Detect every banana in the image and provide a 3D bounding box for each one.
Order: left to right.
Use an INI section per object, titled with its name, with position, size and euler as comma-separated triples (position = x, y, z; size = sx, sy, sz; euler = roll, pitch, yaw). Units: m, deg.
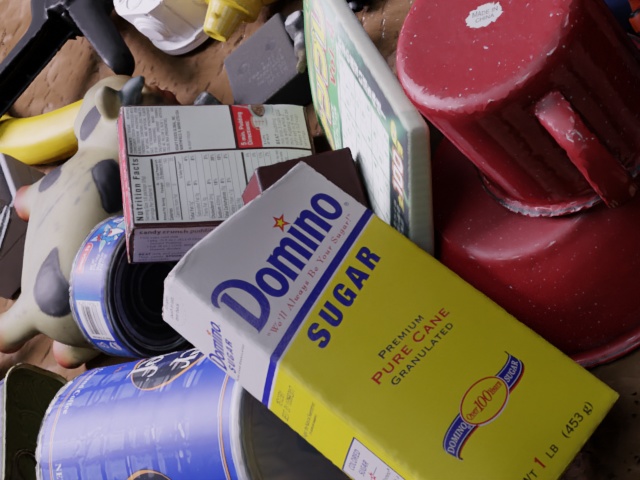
[banana]
position = -0.221, -0.089, 0.827
size = 0.198, 0.037, 0.069
euler = 10, 76, 44

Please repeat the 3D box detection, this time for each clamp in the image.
[clamp]
position = -0.185, -0.175, 0.823
size = 0.165, 0.036, 0.210
euler = -8, 52, 32

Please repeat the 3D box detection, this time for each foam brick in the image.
[foam brick]
position = -0.004, 0.001, 0.547
size = 0.051, 0.053, 0.078
euler = 137, 118, -73

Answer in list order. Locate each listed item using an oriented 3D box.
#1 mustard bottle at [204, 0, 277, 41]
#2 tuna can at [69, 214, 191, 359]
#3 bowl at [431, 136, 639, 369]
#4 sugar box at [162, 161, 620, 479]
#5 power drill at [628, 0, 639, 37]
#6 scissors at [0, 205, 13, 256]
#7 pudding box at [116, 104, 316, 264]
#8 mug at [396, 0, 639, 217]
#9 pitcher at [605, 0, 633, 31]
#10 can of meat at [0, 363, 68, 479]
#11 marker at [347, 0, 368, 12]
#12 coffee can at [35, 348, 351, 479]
[mustard bottle]
position = -0.030, -0.221, 0.714
size = 0.096, 0.058, 0.191
euler = 21, 83, 31
[tuna can]
position = -0.103, 0.028, 0.628
size = 0.034, 0.086, 0.086
euler = 1, 69, 40
[bowl]
position = 0.103, -0.023, 0.496
size = 0.162, 0.055, 0.162
euler = -20, 56, 32
[sugar box]
position = 0.026, 0.049, 0.455
size = 0.176, 0.048, 0.093
euler = 38, 57, 16
[power drill]
position = 0.201, -0.103, 0.367
size = 0.188, 0.184, 0.057
euler = -29, 11, 40
[scissors]
position = -0.240, 0.080, 0.735
size = 0.202, 0.016, 0.096
euler = -53, 51, 29
[pudding box]
position = -0.056, -0.034, 0.607
size = 0.039, 0.113, 0.090
euler = 103, 160, -54
[mug]
position = 0.088, -0.059, 0.428
size = 0.093, 0.081, 0.117
euler = -37, 48, 17
[pitcher]
position = 0.176, -0.181, 0.470
size = 0.243, 0.149, 0.145
euler = -22, 99, 35
[can of meat]
position = -0.201, 0.142, 0.674
size = 0.084, 0.057, 0.102
euler = -31, 51, 27
[marker]
position = 0.013, -0.201, 0.665
size = 0.020, 0.020, 0.121
euler = -13, 84, 36
[coffee can]
position = -0.057, 0.104, 0.535
size = 0.141, 0.102, 0.103
euler = -15, 59, 35
